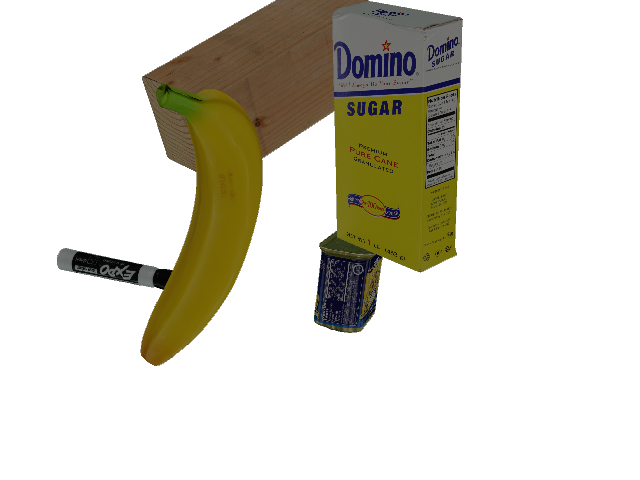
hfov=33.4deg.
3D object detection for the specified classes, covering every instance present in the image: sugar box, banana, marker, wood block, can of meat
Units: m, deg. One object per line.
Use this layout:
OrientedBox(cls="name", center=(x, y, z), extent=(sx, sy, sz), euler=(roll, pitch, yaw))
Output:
OrientedBox(cls="sugar box", center=(0.053, -0.075, 0.760), extent=(0.048, 0.176, 0.093), euler=(-23, 31, -36))
OrientedBox(cls="banana", center=(-0.067, -0.011, 0.605), extent=(0.069, 0.198, 0.037), euler=(-11, 42, -24))
OrientedBox(cls="marker", center=(-0.162, 0.025, 0.878), extent=(0.121, 0.020, 0.020), euler=(10, 4, 21))
OrientedBox(cls="wood block", center=(-0.049, -0.151, 0.995), extent=(0.205, 0.091, 0.090), euler=(-36, 42, -28))
OrientedBox(cls="can of meat", center=(0.030, 0.041, 1.101), extent=(0.057, 0.084, 0.102), euler=(10, 14, 13))
